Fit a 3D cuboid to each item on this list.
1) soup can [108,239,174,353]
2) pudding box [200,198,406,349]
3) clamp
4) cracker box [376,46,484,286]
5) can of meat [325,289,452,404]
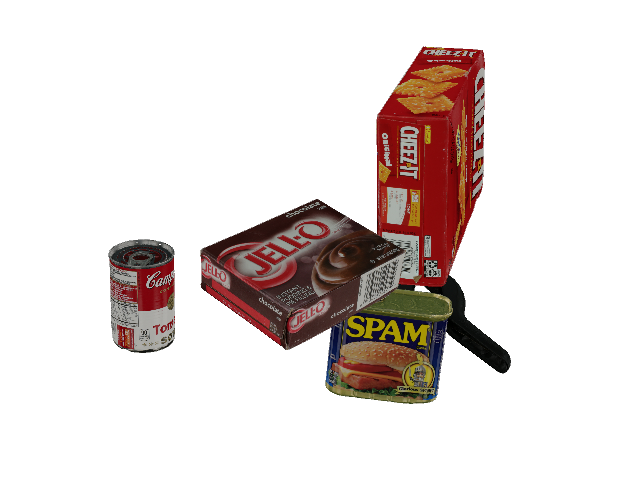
[{"bbox_3d":[-0.188,0.059,1.125,0.068,0.102,0.068,2,23,-1],"label":"soup can"},{"bbox_3d":[-0.012,0.020,0.730,0.113,0.039,0.090,-23,43,-39],"label":"pudding box"},{"bbox_3d":[0.133,0.085,1.142,0.120,0.171,0.039,4,-44,-9],"label":"clamp"},{"bbox_3d":[0.109,-0.076,1.014,0.072,0.164,0.213,6,27,16],"label":"cracker box"},{"bbox_3d":[0.056,0.088,0.907,0.102,0.084,0.057,7,16,3],"label":"can of meat"}]
